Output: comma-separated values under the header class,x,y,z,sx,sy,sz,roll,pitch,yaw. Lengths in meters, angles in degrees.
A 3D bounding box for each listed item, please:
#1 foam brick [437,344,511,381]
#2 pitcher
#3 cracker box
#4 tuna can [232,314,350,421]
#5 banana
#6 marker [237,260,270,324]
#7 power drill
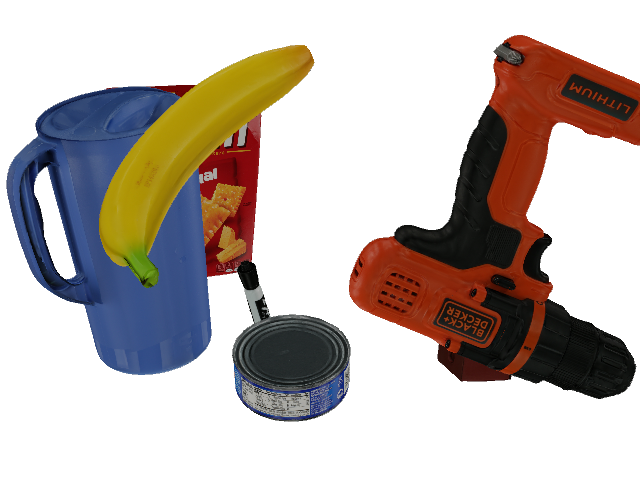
class,x,y,z,sx,sy,sz,roll,pitch,yaw
foam brick,0.141,0.081,0.956,0.051,0.078,0.053,-2,18,-20
pitcher,-0.172,-0.003,0.941,0.149,0.243,0.145,-3,26,3
cracker box,-0.154,-0.062,1.193,0.164,0.214,0.072,-6,25,-26
tuna can,-0.021,0.093,0.779,0.086,0.034,0.086,-1,32,0
banana,-0.074,-0.050,0.621,0.070,0.197,0.037,18,-34,20
marker,-0.061,0.070,1.069,0.020,0.121,0.020,-10,34,6
power drill,0.132,-0.010,0.619,0.184,0.188,0.057,21,13,-11
